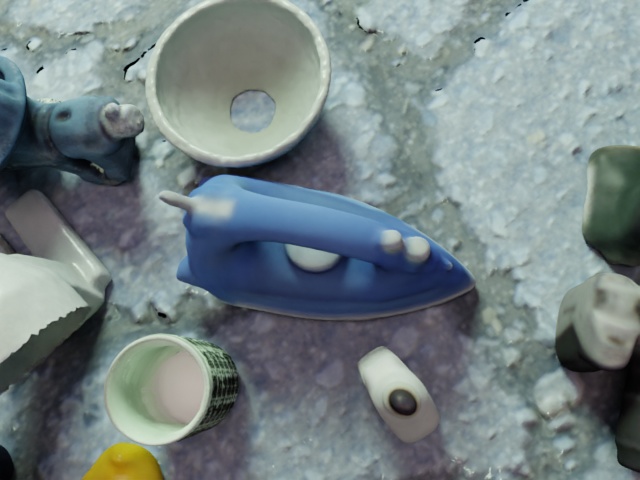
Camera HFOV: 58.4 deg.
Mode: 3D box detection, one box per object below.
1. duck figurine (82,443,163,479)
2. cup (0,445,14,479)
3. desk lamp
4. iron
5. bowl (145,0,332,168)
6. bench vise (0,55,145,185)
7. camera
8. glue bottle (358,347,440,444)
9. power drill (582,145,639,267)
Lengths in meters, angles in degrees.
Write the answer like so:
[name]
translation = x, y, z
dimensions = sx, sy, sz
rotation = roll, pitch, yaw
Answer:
[duck figurine]
translation = -0.172, 0.218, 0.454
dimensions = 0.077, 0.086, 0.104
rotation = 12, 78, 8
[cup]
translation = -0.302, 0.183, 0.470
dimensions = 0.091, 0.095, 0.118
rotation = -8, 76, 4
[desk lamp]
translation = -0.256, 0.034, 0.439
dimensions = 0.118, 0.213, 0.203
rotation = -43, 77, -5
[iron]
translation = 0.004, 0.002, 0.458
dimensions = 0.258, 0.141, 0.119
rotation = 9, 78, 8
[bowl]
translation = -0.069, -0.137, 0.532
dimensions = 0.167, 0.075, 0.167
rotation = -1, 77, 5
[bench vise]
translation = -0.263, -0.117, 0.471
dimensions = 0.207, 0.220, 0.121
rotation = -17, 76, 2
[camera]
translation = 0.256, 0.107, 0.431
dimensions = 0.143, 0.101, 0.137
rotation = 16, 79, 9
[glue bottle]
translation = 0.056, 0.112, 0.411
dimensions = 0.037, 0.173, 0.078
rotation = -36, 76, -3
[power drill]
translation = 0.264, -0.062, 0.413
dimensions = 0.075, 0.208, 0.230
rotation = 8, 78, 8
